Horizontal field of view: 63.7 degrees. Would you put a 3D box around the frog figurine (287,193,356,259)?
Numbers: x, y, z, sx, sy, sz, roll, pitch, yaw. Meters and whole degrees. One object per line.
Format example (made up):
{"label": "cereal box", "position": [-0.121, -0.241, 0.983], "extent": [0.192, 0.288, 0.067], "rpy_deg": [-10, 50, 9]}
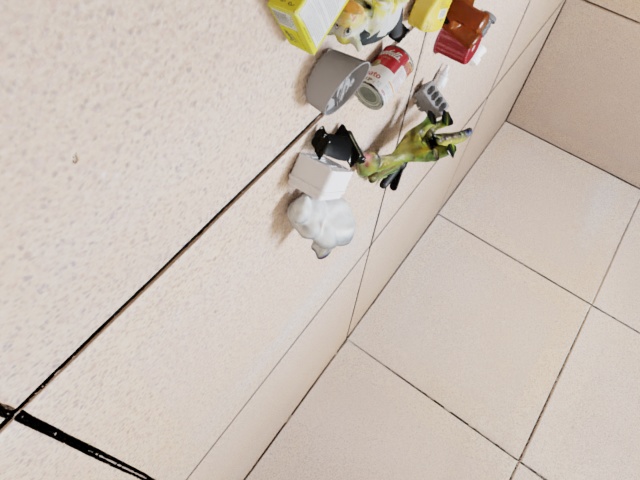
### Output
{"label": "frog figurine", "position": [0.003, -0.050, 0.992], "extent": [0.156, 0.122, 0.140], "rpy_deg": [69, 22, -60]}

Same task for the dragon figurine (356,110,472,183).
{"label": "dragon figurine", "position": [0.221, -0.216, 1.293], "extent": [0.240, 0.123, 0.413], "rpy_deg": [-25, 174, 36]}
